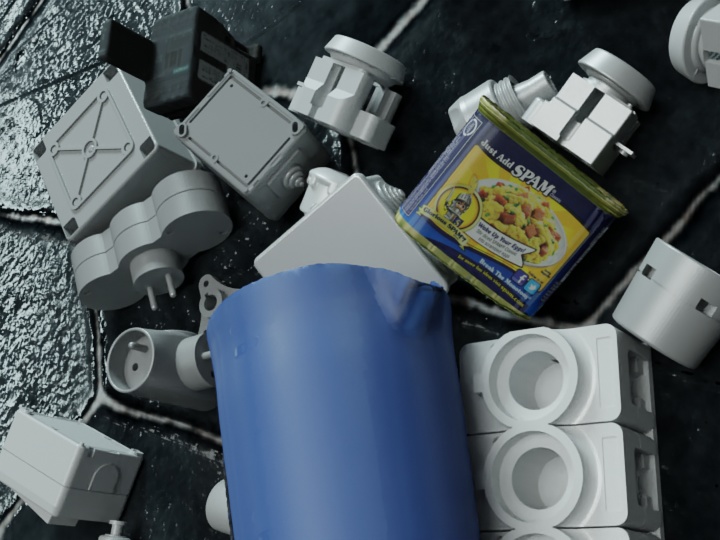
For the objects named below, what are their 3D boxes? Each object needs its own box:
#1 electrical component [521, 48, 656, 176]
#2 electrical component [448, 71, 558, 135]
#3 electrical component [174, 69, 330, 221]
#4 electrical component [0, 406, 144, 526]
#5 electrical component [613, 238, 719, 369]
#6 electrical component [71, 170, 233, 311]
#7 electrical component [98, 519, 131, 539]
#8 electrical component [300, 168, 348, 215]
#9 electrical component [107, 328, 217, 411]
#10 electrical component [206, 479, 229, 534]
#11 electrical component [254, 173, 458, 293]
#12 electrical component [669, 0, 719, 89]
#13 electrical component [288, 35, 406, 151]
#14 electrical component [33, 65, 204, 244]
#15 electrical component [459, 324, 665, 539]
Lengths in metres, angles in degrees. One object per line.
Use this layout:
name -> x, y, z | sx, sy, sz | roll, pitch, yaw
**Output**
electrical component -> 0.134, -0.091, 0.609 | 0.066, 0.048, 0.055 | 39, 99, 21
electrical component -> 0.088, -0.096, 0.648 | 0.062, 0.043, 0.043 | -30, 59, 22
electrical component -> -0.068, -0.080, 0.740 | 0.096, 0.061, 0.061 | 40, 87, 27
electrical component -> -0.216, 0.142, 0.775 | 0.096, 0.062, 0.061 | 18, 85, 38
electrical component -> 0.163, 0.018, 0.549 | 0.055, 0.055, 0.047 | 39, 103, 38
electrical component -> -0.150, -0.006, 0.784 | 0.138, 0.052, 0.073 | -33, 58, 23
electrical component -> -0.172, 0.211, 0.734 | 0.040, 0.040, 0.078 | -2, 73, 35
electrical component -> -0.020, -0.033, 0.705 | 0.048, 0.048, 0.062 | 28, 99, 39
electrical component -> -0.113, 0.063, 0.718 | 0.079, 0.077, 0.044 | -17, 66, 30
electrical component -> -0.065, 0.153, 0.677 | 0.065, 0.044, 0.044 | 5, 78, 42
electrical component -> 0.000, 0.000, 0.655 | 0.100, 0.048, 0.099 | -39, 86, 18
electrical component -> 0.199, -0.120, 0.569 | 0.048, 0.066, 0.055 | -38, 38, -22
electrical component -> -0.005, -0.119, 0.714 | 0.078, 0.058, 0.057 | 27, 94, 38
electrical component -> -0.189, -0.085, 0.836 | 0.109, 0.056, 0.108 | -43, 55, 17
electrical component -> 0.102, 0.110, 0.556 | 0.089, 0.062, 0.150 | -11, 68, 33
